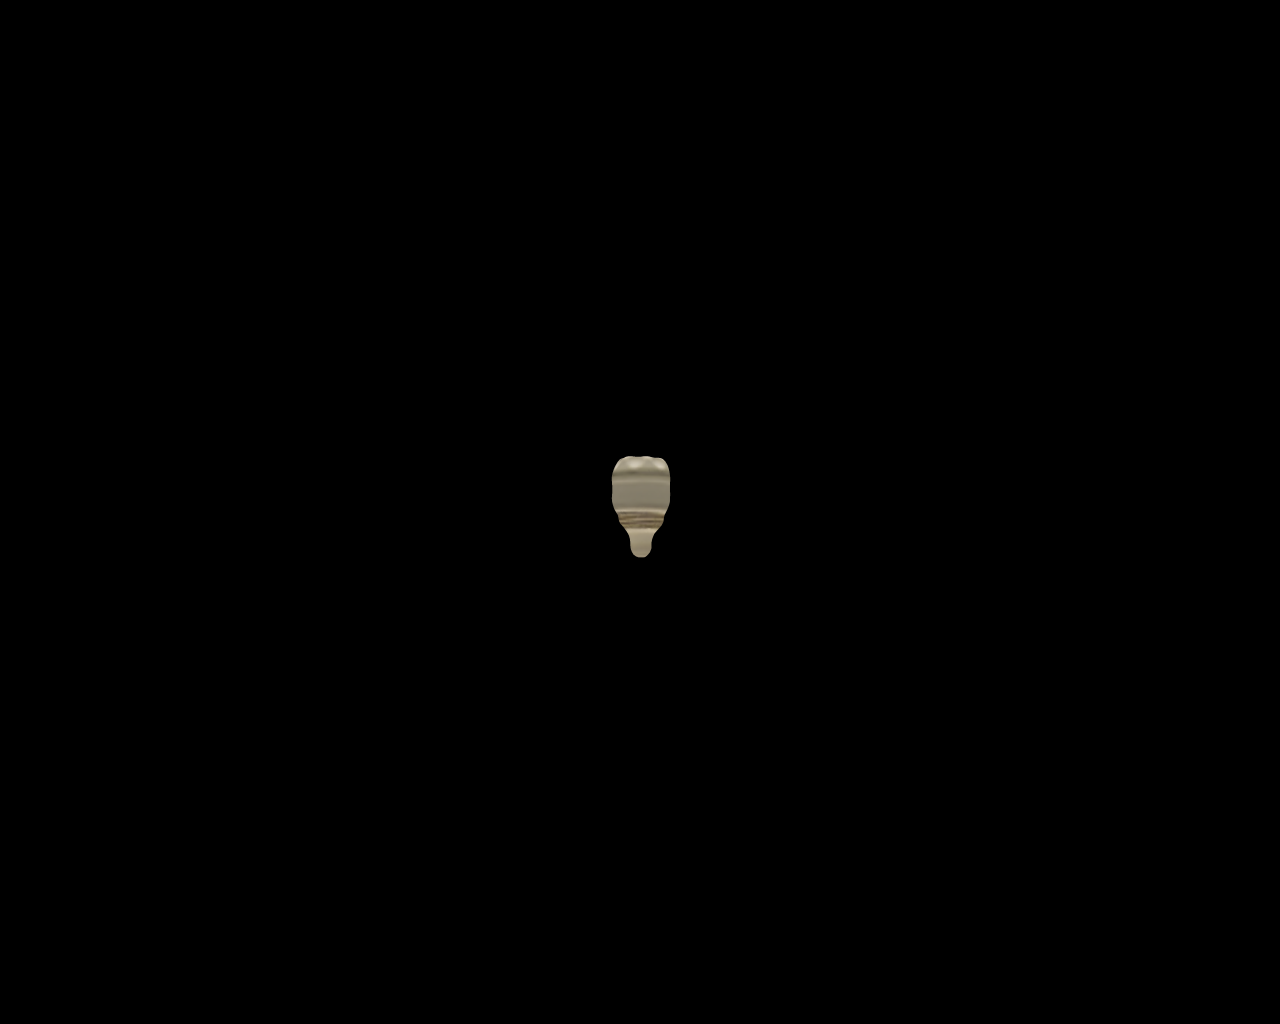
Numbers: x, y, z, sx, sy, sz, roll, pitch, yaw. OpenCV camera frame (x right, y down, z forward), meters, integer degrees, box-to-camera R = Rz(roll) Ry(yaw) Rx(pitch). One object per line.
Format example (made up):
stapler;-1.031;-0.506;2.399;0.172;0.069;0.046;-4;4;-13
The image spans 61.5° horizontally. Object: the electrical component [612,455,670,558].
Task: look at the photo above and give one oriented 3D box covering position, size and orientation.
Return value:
electrical component;0.001;-0.003;0.650;0.035;0.061;0.035;0;-3;0
